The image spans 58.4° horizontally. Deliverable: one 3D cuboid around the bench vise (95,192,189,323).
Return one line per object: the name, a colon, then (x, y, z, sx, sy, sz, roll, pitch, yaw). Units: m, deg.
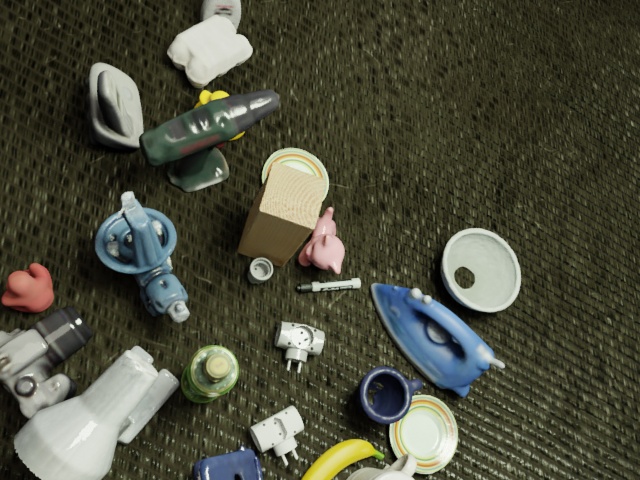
bench vise: (-0.252, 0.018, 0.874, 0.207, 0.219, 0.122, 41, 65, -1)

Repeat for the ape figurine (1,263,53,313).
ape figurine: (-0.444, 0.071, 0.864, 0.078, 0.092, 0.076, -34, 84, -25)

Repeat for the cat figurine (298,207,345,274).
cat figurine: (0.009, 0.004, 1.020, 0.067, 0.117, 0.128, 11, 68, -14)

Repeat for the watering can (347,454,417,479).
watering can: (0.106, 0.410, 0.866, 0.101, 0.193, 0.173, 14, 68, -12)

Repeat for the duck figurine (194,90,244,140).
duck figurine: (-0.181, -0.238, 1.060, 0.104, 0.086, 0.077, 30, 65, -6)

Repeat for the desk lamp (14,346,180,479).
desk lamp: (-0.294, 0.233, 0.788, 0.118, 0.213, 0.203, 40, 65, -1)

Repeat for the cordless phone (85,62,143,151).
cordless phone: (-0.345, -0.246, 0.956, 0.094, 0.185, 0.147, -7, 74, -20)

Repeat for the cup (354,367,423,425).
cup: (0.108, 0.262, 0.973, 0.118, 0.094, 0.091, -13, 76, -21)

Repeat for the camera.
camera: (-0.399, 0.170, 0.839, 0.137, 0.100, 0.143, -38, 86, -25)

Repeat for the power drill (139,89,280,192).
power drill: (-0.189, -0.165, 0.965, 0.230, 0.208, 0.075, -25, 80, -24)

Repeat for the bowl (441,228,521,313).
bowl: (0.300, 0.066, 1.115, 0.168, 0.074, 0.167, 6, 70, -16)

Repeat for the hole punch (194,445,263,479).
hole punch: (-0.133, 0.371, 0.859, 0.101, 0.091, 0.108, -6, 73, -19)

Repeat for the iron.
iron: (0.206, 0.155, 1.017, 0.258, 0.141, 0.119, 43, 65, 1)

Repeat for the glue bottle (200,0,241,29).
glue bottle: (-0.182, -0.467, 1.092, 0.078, 0.173, 0.037, -9, 74, -20)

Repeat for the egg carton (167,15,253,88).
egg carton: (-0.211, -0.365, 1.104, 0.107, 0.069, 0.150, 47, 65, 2)
